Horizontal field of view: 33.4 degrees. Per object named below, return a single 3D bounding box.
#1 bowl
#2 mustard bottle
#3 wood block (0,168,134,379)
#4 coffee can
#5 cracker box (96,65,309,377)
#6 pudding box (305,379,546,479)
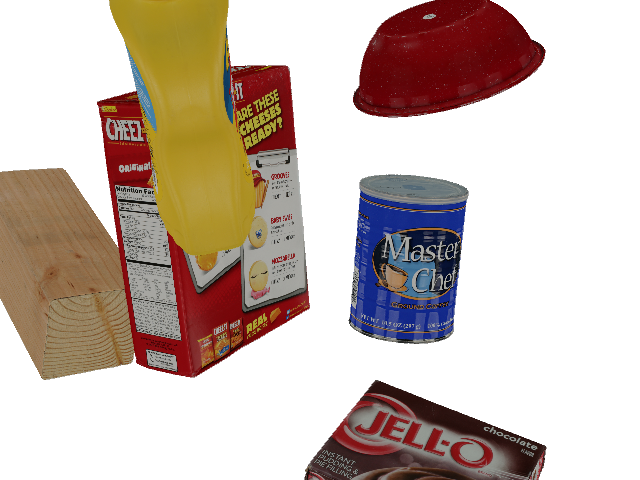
[{"bbox_3d":[0.097,-0.158,0.870,0.162,0.055,0.162,-15,25,7],"label":"bowl"},{"bbox_3d":[-0.072,-0.086,0.555,0.058,0.096,0.192,-10,-40,-5],"label":"mustard bottle"},{"bbox_3d":[-0.250,0.024,1.004,0.090,0.091,0.206,-7,38,-33],"label":"wood block"},{"bbox_3d":[0.083,0.015,1.020,0.103,0.140,0.103,4,14,-1],"label":"coffee can"},{"bbox_3d":[-0.087,-0.021,0.853,0.072,0.214,0.163,6,20,34],"label":"cracker box"},{"bbox_3d":[0.060,0.134,0.606,0.114,0.039,0.089,21,36,20],"label":"pudding box"}]
